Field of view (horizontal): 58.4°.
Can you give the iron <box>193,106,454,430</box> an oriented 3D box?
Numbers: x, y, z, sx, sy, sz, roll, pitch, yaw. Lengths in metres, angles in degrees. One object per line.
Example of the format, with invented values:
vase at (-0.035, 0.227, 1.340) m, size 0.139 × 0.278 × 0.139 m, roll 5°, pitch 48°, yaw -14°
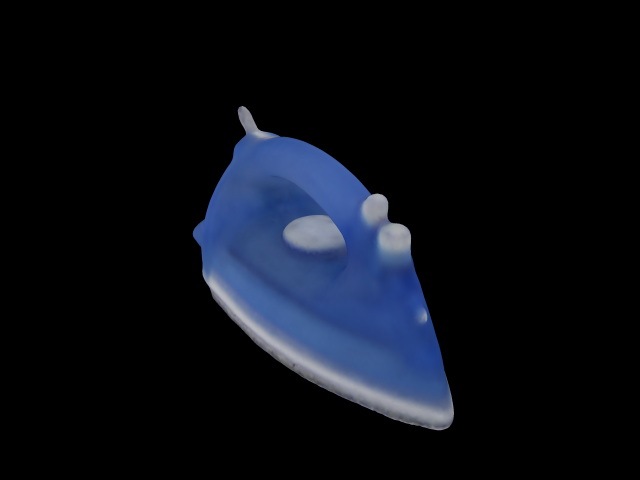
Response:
iron at (0.004, 0.001, 0.400) m, size 0.119 × 0.141 × 0.257 m, roll -19°, pitch 34°, yaw -31°
